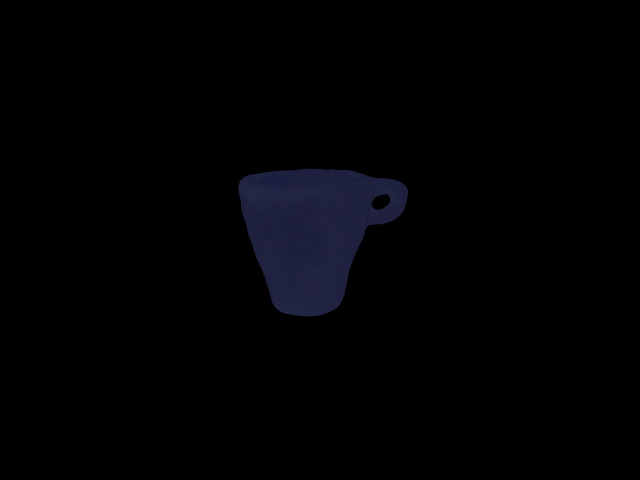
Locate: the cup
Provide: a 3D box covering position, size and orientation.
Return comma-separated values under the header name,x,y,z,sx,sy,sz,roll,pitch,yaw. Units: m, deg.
name,x,y,z,sx,sy,sz,roll,pitch,yaw
cup,0.004,0.001,0.400,0.118,0.095,0.091,-4,15,-14
